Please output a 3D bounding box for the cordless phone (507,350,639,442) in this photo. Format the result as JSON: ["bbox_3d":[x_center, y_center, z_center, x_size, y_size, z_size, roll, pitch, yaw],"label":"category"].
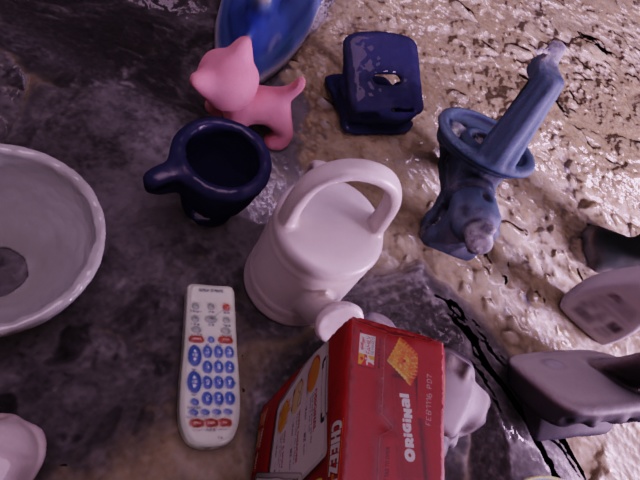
[{"bbox_3d":[0.285,0.125,0.544,0.148,0.185,0.094,-2,62,-23],"label":"cordless phone"}]

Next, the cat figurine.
[{"bbox_3d":[-0.077,-0.158,0.602,0.128,0.117,0.067,1,61,-22],"label":"cat figurine"}]

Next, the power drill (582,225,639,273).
[{"bbox_3d":[0.419,-0.028,0.676,0.230,0.208,0.075,17,56,-13],"label":"power drill"}]

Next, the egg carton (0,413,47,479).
[{"bbox_3d":[-0.254,0.175,0.361,0.107,0.069,0.150,24,55,-8],"label":"egg carton"}]

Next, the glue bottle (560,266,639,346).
[{"bbox_3d":[0.345,0.054,0.619,0.078,0.173,0.037,44,55,7],"label":"glue bottle"}]

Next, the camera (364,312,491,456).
[{"bbox_3d":[0.066,0.152,0.489,0.143,0.100,0.137,33,54,-1],"label":"camera"}]

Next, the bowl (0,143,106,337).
[{"bbox_3d":[-0.259,0.009,0.454,0.168,0.074,0.167,10,58,-17],"label":"bowl"}]

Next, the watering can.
[{"bbox_3d":[0.007,0.002,0.495,0.101,0.194,0.172,-15,68,-29],"label":"watering can"}]

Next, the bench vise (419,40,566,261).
[{"bbox_3d":[0.197,-0.087,0.611,0.122,0.219,0.207,4,60,-20],"label":"bench vise"}]

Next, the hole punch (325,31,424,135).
[{"bbox_3d":[0.075,-0.190,0.701,0.109,0.091,0.101,-7,64,-26],"label":"hole punch"}]

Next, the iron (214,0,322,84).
[{"bbox_3d":[-0.054,-0.303,0.683,0.119,0.141,0.258,22,55,-9],"label":"iron"}]

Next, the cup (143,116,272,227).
[{"bbox_3d":[-0.111,-0.050,0.538,0.118,0.095,0.091,-22,71,-31],"label":"cup"}]
